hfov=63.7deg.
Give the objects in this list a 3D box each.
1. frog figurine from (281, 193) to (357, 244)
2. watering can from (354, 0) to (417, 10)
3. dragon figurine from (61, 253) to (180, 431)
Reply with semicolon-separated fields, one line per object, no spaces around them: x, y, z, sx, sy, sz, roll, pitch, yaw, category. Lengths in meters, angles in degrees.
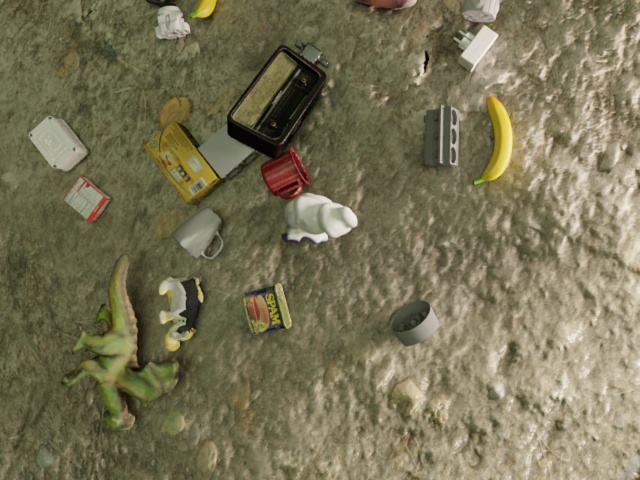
0.003;-0.055;1.098;0.157;0.136;0.125;-33;42;50;frog figurine
0.193;-0.616;1.125;0.348;0.104;0.224;10;90;6;watering can
-0.423;0.256;1.159;0.243;0.123;0.406;26;103;2;dragon figurine
